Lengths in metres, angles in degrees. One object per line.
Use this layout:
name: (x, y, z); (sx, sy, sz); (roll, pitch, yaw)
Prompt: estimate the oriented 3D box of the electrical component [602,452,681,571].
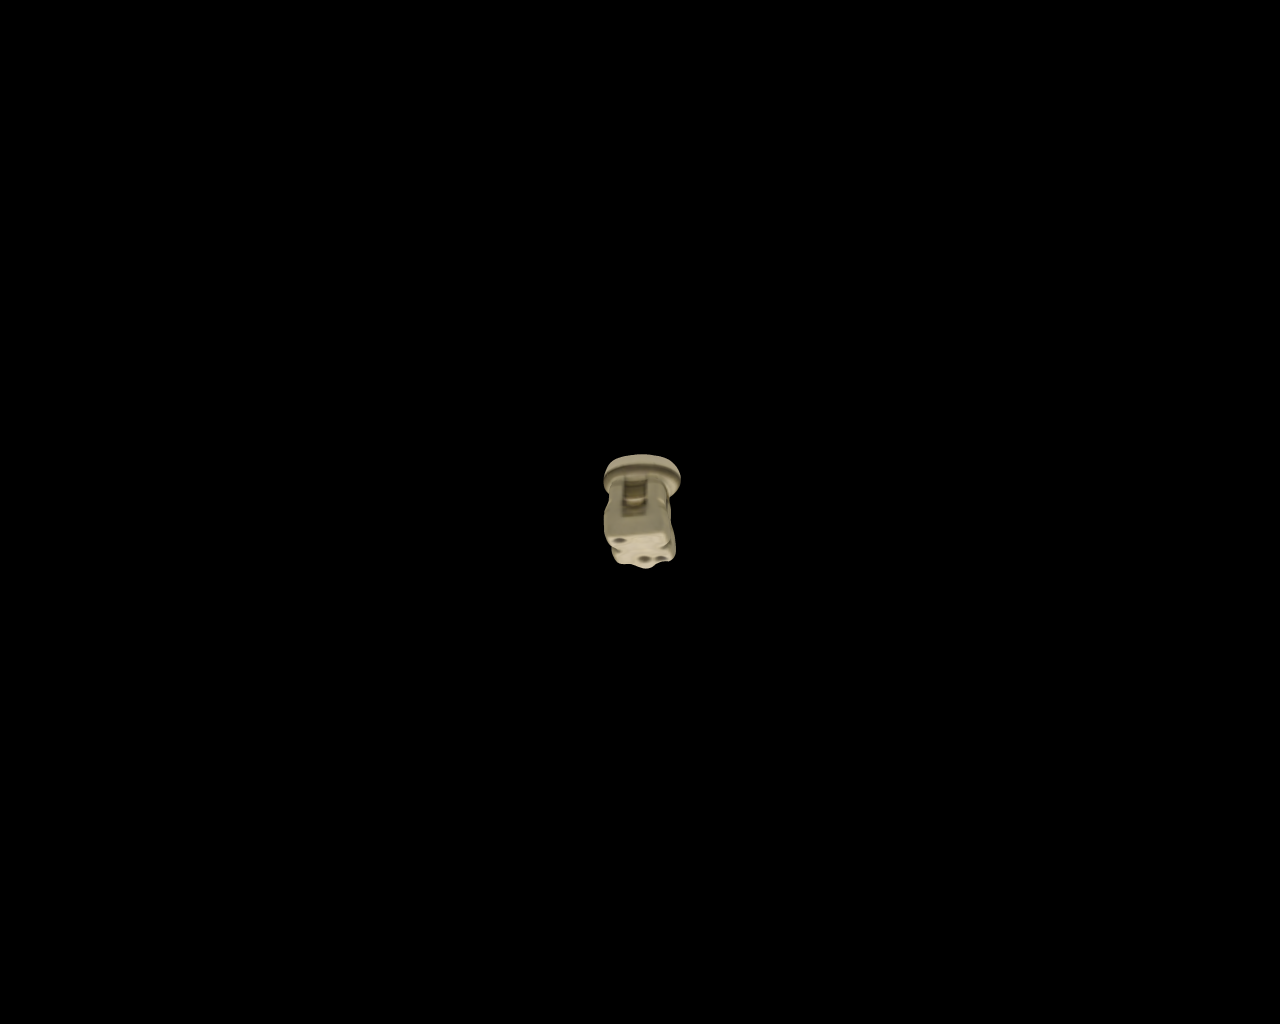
electrical component: (0.001, -0.003, 0.650); (0.048, 0.055, 0.066); (-3, -26, 7)
